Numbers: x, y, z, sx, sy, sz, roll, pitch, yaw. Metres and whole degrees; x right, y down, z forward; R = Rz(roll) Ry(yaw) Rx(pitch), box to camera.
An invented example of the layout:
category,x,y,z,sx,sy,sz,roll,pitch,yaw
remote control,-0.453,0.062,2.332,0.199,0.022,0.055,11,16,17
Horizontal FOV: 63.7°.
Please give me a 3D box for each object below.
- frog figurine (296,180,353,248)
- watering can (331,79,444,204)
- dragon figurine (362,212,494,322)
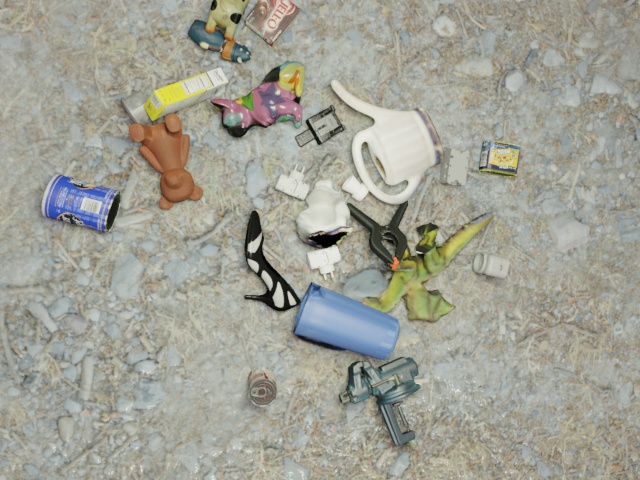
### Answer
category,x,y,z,sx,sy,sz,roll,pitch,yaw
frog figurine,0.004,-0.064,1.280,0.137,0.120,0.163,-17,60,0
watering can,0.175,-0.264,1.277,0.225,0.104,0.344,-25,102,-8
dragon figurine,0.286,0.096,1.335,0.411,0.124,0.239,-19,113,-6
